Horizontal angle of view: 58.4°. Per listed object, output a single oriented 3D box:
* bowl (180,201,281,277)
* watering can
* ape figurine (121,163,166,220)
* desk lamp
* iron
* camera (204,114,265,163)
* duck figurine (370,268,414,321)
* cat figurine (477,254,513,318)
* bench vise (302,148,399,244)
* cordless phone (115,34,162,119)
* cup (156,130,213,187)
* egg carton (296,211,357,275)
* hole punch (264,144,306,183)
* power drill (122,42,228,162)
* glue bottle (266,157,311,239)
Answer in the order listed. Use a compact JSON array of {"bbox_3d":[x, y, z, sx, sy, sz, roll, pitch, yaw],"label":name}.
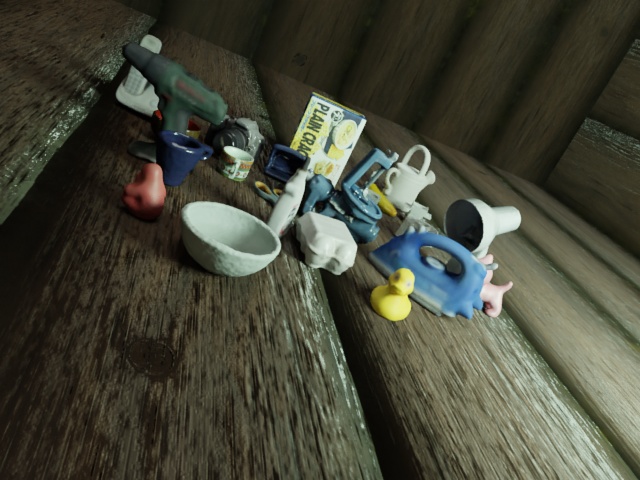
[{"bbox_3d":[-0.151,0.009,0.914,0.167,0.074,0.167,23,21,-9],"label":"bowl"},{"bbox_3d":[0.269,-0.191,1.708,0.100,0.194,0.173,36,23,25],"label":"watering can"},{"bbox_3d":[-0.287,-0.086,0.955,0.078,0.092,0.076,7,28,-41],"label":"ape figurine"},{"bbox_3d":[0.360,0.009,1.317,0.204,0.213,0.117,7,28,-41],"label":"desk lamp"},{"bbox_3d":[0.230,0.047,1.176,0.257,0.141,0.119,34,22,20],"label":"iron"},{"bbox_3d":[-0.222,-0.261,1.430,0.143,0.101,0.137,30,21,9],"label":"camera"},{"bbox_3d":[0.143,0.090,1.051,0.077,0.086,0.105,30,21,10],"label":"duck figurine"},{"bbox_3d":[0.360,0.091,1.259,0.128,0.117,0.067,25,21,-4],"label":"cat figurine"},{"bbox_3d":[0.067,-0.117,1.262,0.208,0.219,0.121,19,22,-17],"label":"bench vise"},{"bbox_3d":[-0.408,-0.396,1.413,0.147,0.185,0.094,25,21,-3],"label":"cordless phone"},{"bbox_3d":[-0.274,-0.154,1.126,0.118,0.095,0.091,3,31,-46],"label":"cup"},{"bbox_3d":[0.010,0.004,1.122,0.107,0.069,0.150,17,23,-23],"label":"egg carton"},{"bbox_3d":[-0.083,-0.201,1.465,0.109,0.091,0.101,24,21,-6],"label":"hole punch"},{"bbox_3d":[-0.317,-0.263,1.174,0.230,0.208,0.075,20,22,-16],"label":"power drill"},{"bbox_3d":[-0.057,-0.083,1.103,0.037,0.173,0.078,28,21,6],"label":"glue bottle"}]
